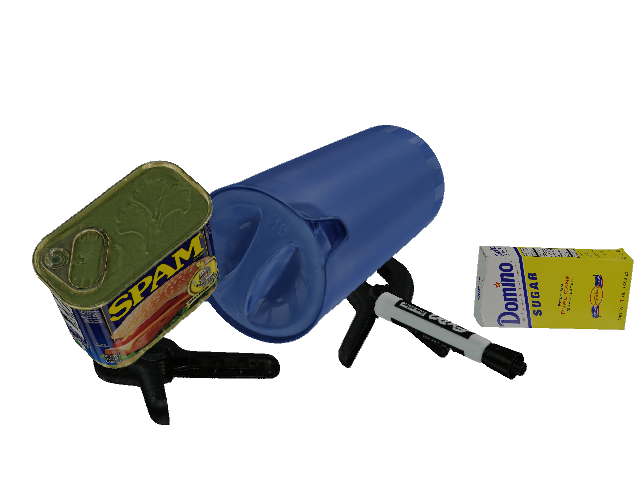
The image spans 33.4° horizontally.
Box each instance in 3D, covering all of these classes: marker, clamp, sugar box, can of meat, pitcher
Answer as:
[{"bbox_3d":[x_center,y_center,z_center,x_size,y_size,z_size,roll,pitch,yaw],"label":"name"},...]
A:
[{"bbox_3d":[0.089,0.065,0.736,0.121,0.020,0.020,24,15,37],"label":"marker"},{"bbox_3d":[0.080,0.072,1.189,0.120,0.171,0.039,4,-43,-4],"label":"clamp"},{"bbox_3d":[0.275,0.057,1.269,0.176,0.093,0.048,0,19,-4],"label":"sugar box"},{"bbox_3d":[-0.170,0.132,1.088,0.210,0.036,0.164,9,17,32],"label":"clamp"},{"bbox_3d":[-0.108,0.017,0.623,0.057,0.102,0.084,40,-23,23],"label":"can of meat"},{"bbox_3d":[0.001,-0.016,0.927,0.149,0.145,0.242,26,32,23],"label":"pitcher"}]
